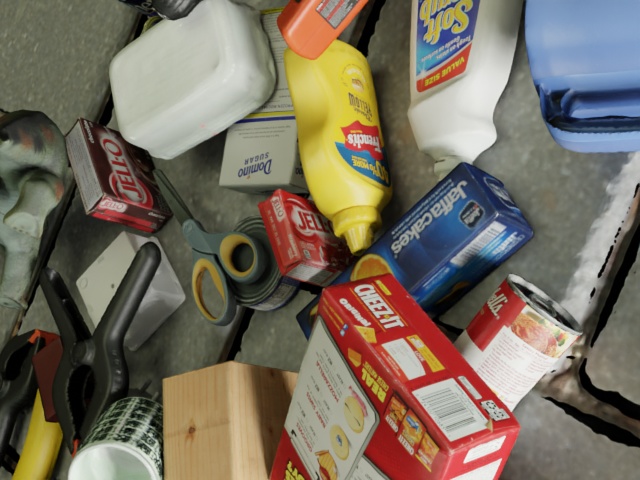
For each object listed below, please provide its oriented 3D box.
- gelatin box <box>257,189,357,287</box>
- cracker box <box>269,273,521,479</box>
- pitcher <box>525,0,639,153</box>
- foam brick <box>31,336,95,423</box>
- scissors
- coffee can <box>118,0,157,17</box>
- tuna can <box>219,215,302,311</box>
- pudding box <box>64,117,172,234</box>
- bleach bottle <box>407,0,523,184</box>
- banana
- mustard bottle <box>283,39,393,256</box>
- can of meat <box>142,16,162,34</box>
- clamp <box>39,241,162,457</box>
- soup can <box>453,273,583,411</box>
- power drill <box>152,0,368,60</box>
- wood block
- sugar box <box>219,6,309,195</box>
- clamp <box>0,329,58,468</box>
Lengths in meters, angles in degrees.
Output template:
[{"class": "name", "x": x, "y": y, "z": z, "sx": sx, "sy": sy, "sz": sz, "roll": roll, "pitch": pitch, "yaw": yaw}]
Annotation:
[{"class": "gelatin box", "x": -0.006, "y": 0.001, "z": 0.917, "sx": 0.030, "sy": 0.089, "sz": 0.073, "roll": -36, "pitch": 57, "yaw": 28}, {"class": "cracker box", "x": 0.047, "y": 0.158, "z": 0.784, "sx": 0.164, "sy": 0.072, "sz": 0.214, "roll": 50, "pitch": 140, "yaw": 38}, {"class": "pitcher", "x": 0.265, "y": -0.138, "z": 0.703, "sx": 0.243, "sy": 0.144, "sz": 0.149, "roll": 3, "pitch": 101, "yaw": 38}, {"class": "foam brick", "x": -0.259, "y": 0.147, "z": 1.113, "sx": 0.051, "sy": 0.052, "sz": 0.078, "roll": -39, "pitch": 57, "yaw": 25}, {"class": "scissors", "x": -0.105, "y": -0.014, "z": 1.008, "sx": 0.096, "sy": 0.016, "sz": 0.202, "roll": -36, "pitch": 56, "yaw": 26}, {"class": "coffee can", "x": -0.188, "y": -0.296, "z": 1.125, "sx": 0.103, "sy": 0.140, "sz": 0.103, "roll": -13, "pitch": 69, "yaw": 37}, {"class": "tuna can", "x": -0.054, "y": 0.022, "z": 0.988, "sx": 0.086, "sy": 0.033, "sz": 0.086, "roll": -13, "pitch": 69, "yaw": 37}, {"class": "pudding box", "x": -0.212, "y": -0.066, "z": 1.111, "sx": 0.039, "sy": 0.089, "sz": 0.113, "roll": -43, "pitch": 53, "yaw": 23}, {"class": "bleach bottle", "x": 0.123, "y": -0.169, "z": 0.878, "sx": 0.103, "sy": 0.068, "sz": 0.251, "roll": -4, "pitch": 77, "yaw": 39}, {"class": "banana", "x": -0.310, "y": 0.234, "z": 1.141, "sx": 0.070, "sy": 0.037, "sz": 0.198, "roll": 27, "pitch": 95, "yaw": 41}, {"class": "mustard bottle", "x": 0.021, "y": -0.076, "z": 0.913, "sx": 0.058, "sy": 0.096, "sz": 0.191, "roll": -23, "pitch": 63, "yaw": 30}, {"class": "can of meat", "x": -0.144, "y": -0.179, "z": 1.111, "sx": 0.084, "sy": 0.057, "sz": 0.102, "roll": 11, "pitch": 85, "yaw": 39}, {"class": "clamp", "x": -0.229, "y": 0.108, "z": 1.047, "sx": 0.165, "sy": 0.036, "sz": 0.210, "roll": -5, "pitch": 73, "yaw": 38}, {"class": "soup can", "x": 0.135, "y": 0.085, "z": 0.788, "sx": 0.102, "sy": 0.068, "sz": 0.069, "roll": -54, "pitch": 50, "yaw": 15}, {"class": "power drill", "x": -0.048, "y": -0.233, "z": 0.917, "sx": 0.184, "sy": 0.057, "sz": 0.188, "roll": -50, "pitch": 56, "yaw": 8}, {"class": "wood block", "x": -0.072, "y": 0.217, "z": 0.910, "sx": 0.091, "sy": 0.090, "sz": 0.206, "roll": -19, "pitch": 66, "yaw": 36}, {"class": "sugar box", "x": -0.038, "y": -0.132, "z": 1.014, "sx": 0.094, "sy": 0.048, "sz": 0.176, "roll": 2, "pitch": 82, "yaw": 40}, {"class": "clamp", "x": -0.355, "y": 0.163, "z": 1.200, "sx": 0.120, "sy": 0.039, "sz": 0.171, "roll": 38, "pitch": 99, "yaw": 35}]
